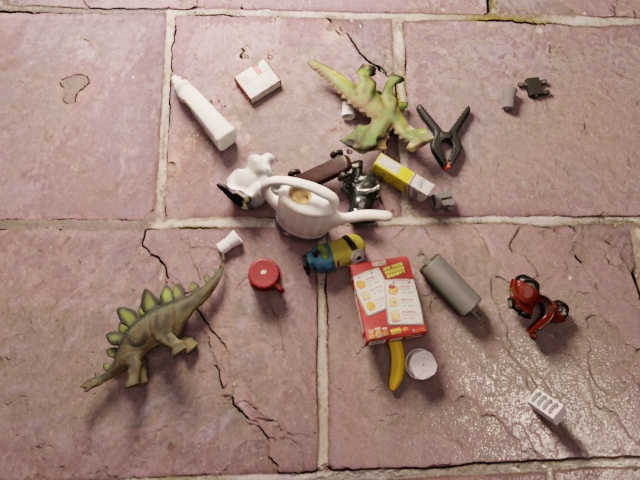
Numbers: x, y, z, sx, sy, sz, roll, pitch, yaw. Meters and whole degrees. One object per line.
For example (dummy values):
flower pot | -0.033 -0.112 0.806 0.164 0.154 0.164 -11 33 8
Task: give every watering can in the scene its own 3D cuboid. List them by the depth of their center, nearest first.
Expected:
watering can | 0.004 -0.069 1.366 0.348 0.106 0.220 19 -29 1

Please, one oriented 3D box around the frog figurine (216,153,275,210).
frog figurine | -0.186 -0.168 1.431 0.138 0.162 0.120 14 -33 43

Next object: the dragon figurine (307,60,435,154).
dragon figurine | 0.129 -0.362 1.466 0.410 0.247 0.120 17 -24 1
